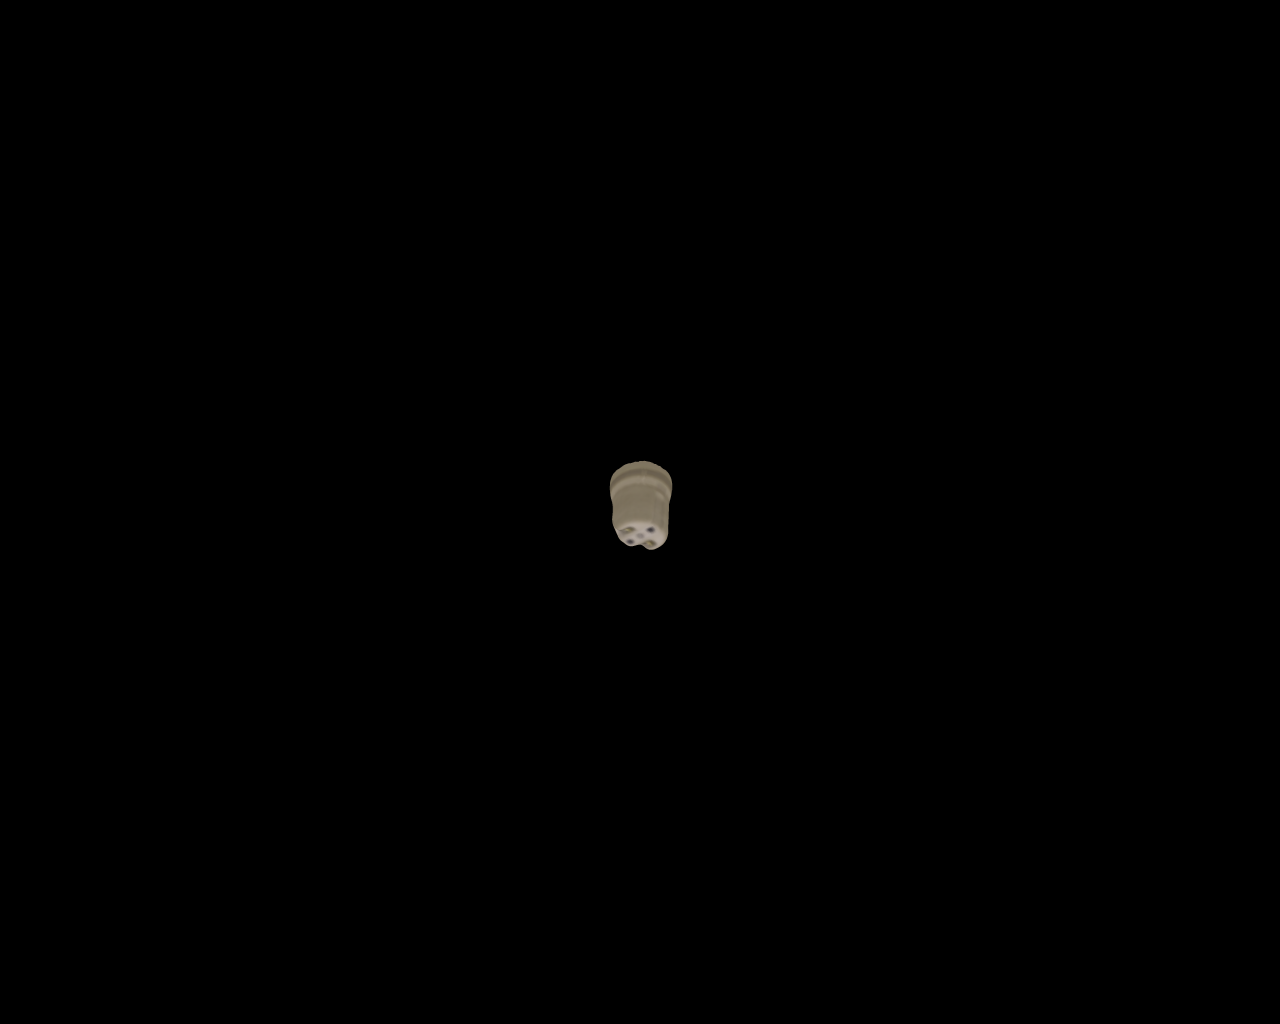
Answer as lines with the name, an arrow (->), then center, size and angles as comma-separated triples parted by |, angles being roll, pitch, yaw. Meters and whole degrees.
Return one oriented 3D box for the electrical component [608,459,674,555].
electrical component -> 0.001, -0.003, 0.650 | 0.040, 0.046, 0.040 | 0, -40, 0
